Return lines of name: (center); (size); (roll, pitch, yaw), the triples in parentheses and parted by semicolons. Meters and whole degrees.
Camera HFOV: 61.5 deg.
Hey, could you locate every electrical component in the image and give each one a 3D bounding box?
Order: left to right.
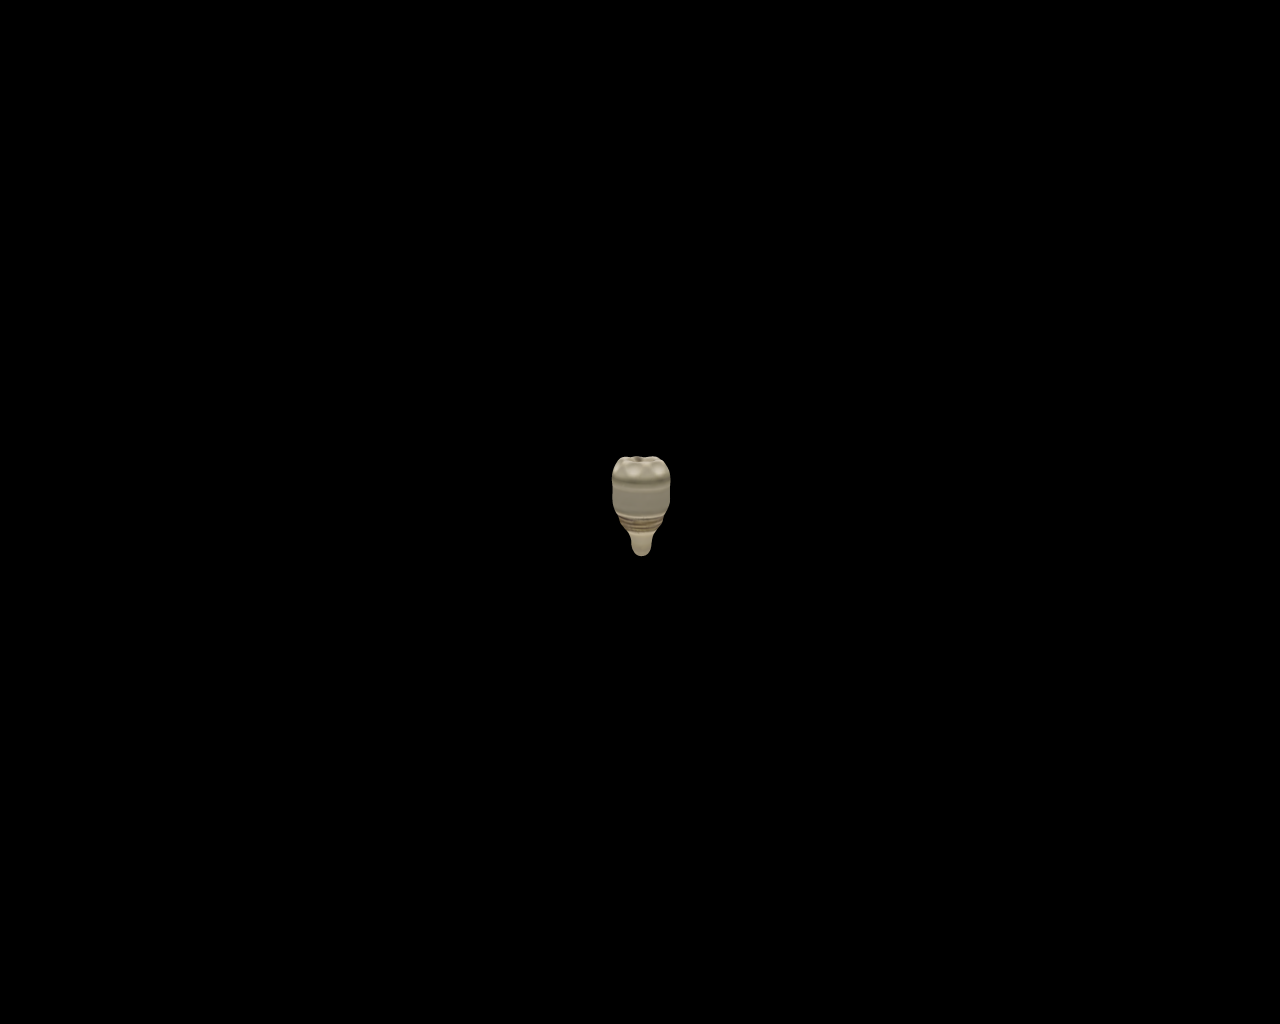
electrical component: (0.001, -0.003, 0.650); (0.035, 0.061, 0.035); (0, 14, 0)
